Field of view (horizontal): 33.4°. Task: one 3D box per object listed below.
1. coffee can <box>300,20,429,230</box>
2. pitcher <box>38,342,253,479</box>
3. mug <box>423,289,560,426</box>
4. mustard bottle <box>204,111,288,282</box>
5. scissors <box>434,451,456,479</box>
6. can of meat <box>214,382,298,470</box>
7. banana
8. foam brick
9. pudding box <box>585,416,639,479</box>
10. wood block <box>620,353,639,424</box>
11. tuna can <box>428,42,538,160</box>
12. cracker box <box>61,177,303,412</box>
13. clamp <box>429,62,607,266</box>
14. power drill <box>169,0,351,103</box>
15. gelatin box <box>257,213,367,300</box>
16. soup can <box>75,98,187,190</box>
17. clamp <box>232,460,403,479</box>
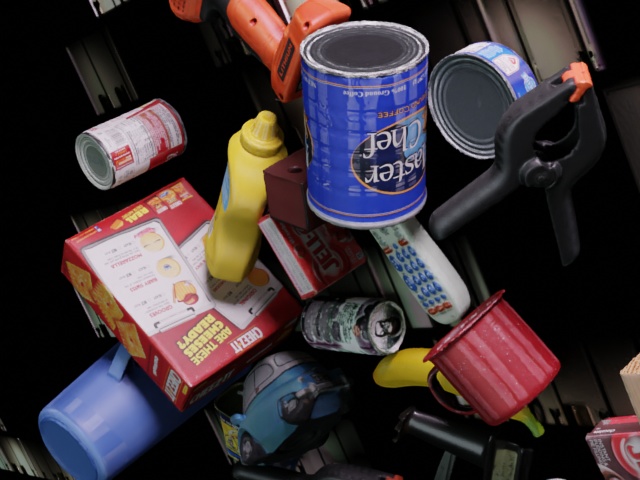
[{"bbox_3d":[0.037,-0.094,0.873,0.103,0.102,0.140,27,134,36],"label":"coffee can"},{"bbox_3d":[-0.201,0.161,1.227,0.145,0.242,0.149,-16,108,50],"label":"pitcher"},{"bbox_3d":[0.140,0.109,0.908,0.081,0.093,0.117,48,123,5],"label":"mug"},{"bbox_3d":[-0.071,-0.052,1.047,0.058,0.096,0.192,13,137,-6],"label":"mustard bottle"},{"bbox_3d":[0.134,0.283,1.115,0.096,0.016,0.202,46,143,14],"label":"scissors"},{"bbox_3d":[-0.075,0.233,1.292,0.102,0.057,0.084,25,135,39],"label":"can of meat"},{"bbox_3d":[0.118,0.134,1.004,0.198,0.037,0.069,15,125,44],"label":"banana"},{"bbox_3d":[-0.005,-0.051,0.978,0.053,0.078,0.051,19,129,39],"label":"foam brick"},{"bbox_3d":[0.278,0.195,0.857,0.090,0.039,0.113,-20,100,54],"label":"pudding box"},{"bbox_3d":[0.305,0.162,0.757,0.091,0.090,0.206,-9,110,52],"label":"wood block"},{"bbox_3d":[0.126,-0.107,0.817,0.086,0.033,0.086,30,136,34],"label":"tuna can"},{"bbox_3d":[-0.150,0.055,1.156,0.214,0.163,0.072,47,145,16],"label":"cracker box"},{"bbox_3d":[0.149,-0.052,0.785,0.039,0.120,0.171,-98,12,-52],"label":"clamp"},{"bbox_3d":[-0.057,-0.226,0.929,0.188,0.057,0.185,47,147,19],"label":"power drill"},{"bbox_3d":[-0.007,0.001,1.022,0.089,0.073,0.030,59,144,-1],"label":"gelatin box"},{"bbox_3d":[-0.204,-0.104,1.154,0.069,0.102,0.068,30,136,34],"label":"soup can"},{"bbox_3d":[0.005,0.289,1.217,0.164,0.036,0.210,41,139,-17],"label":"clamp"}]
